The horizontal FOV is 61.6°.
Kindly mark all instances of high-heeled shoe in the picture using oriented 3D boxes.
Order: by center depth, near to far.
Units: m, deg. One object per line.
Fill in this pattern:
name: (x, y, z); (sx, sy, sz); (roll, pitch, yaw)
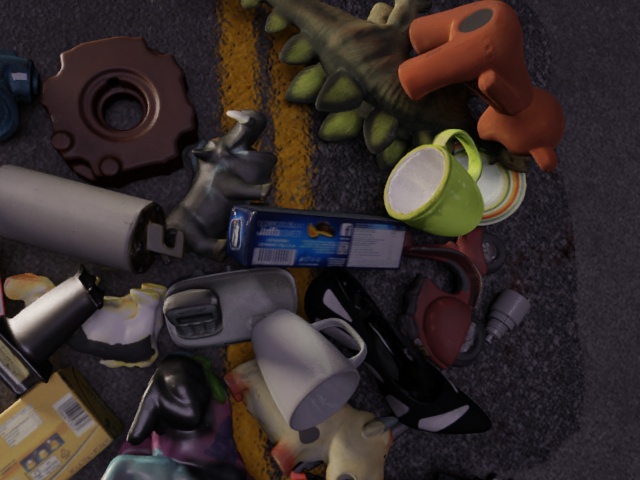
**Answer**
high-heeled shoe: (0.094, 0.121, 0.600); (0.249, 0.145, 0.086); (21, 37, 7)

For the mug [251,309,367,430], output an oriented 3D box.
mug: (-0.015, 0.115, 0.542); (0.109, 0.080, 0.107); (-37, 56, -13)

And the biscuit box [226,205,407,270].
biscuit box: (-0.001, -0.002, 0.606); (0.202, 0.063, 0.059); (3, 100, -30)

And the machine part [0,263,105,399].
machine part: (-0.272, 0.087, 0.532); (0.139, 0.039, 0.084); (-44, 89, -1)

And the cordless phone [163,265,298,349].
cordless phone: (-0.091, 0.061, 0.558); (0.147, 0.184, 0.088); (-7, 79, -11)

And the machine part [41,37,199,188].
machine part: (-0.230, -0.150, 0.628); (0.179, 0.056, 0.179); (2, 81, -11)

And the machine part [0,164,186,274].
machine part: (-0.252, -0.021, 0.551); (0.243, 0.079, 0.079); (15, 80, 6)

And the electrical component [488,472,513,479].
electrical component: (0.235, 0.334, 0.661); (0.094, 0.021, 0.063); (44, 78, -2)

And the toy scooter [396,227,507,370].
toy scooter: (0.144, 0.057, 0.657); (0.135, 0.075, 0.184); (22, 76, -7)

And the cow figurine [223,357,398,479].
cow figurine: (-0.003, 0.194, 0.588); (0.127, 0.085, 0.195); (-35, 67, -16)

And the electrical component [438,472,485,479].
electrical component: (0.156, 0.309, 0.617); (0.119, 0.048, 0.075); (25, 76, -33)

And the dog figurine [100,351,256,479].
dog figurine: (-0.105, 0.241, 0.574); (0.219, 0.108, 0.191); (27, 76, -10)

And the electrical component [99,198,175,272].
electrical component: (-0.222, -0.008, 0.615); (0.078, 0.045, 0.102); (-23, 87, -11)

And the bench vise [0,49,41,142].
bench vise: (-0.414, -0.137, 0.544); (0.223, 0.129, 0.241); (9, 55, -30)

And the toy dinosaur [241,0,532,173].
toy dinosaur: (0.064, -0.213, 0.664); (0.471, 0.105, 0.198); (36, 79, -3)

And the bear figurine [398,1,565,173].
bear figurine: (0.190, -0.161, 0.602); (0.195, 0.132, 0.120); (47, 46, -40)

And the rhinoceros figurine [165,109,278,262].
rhinoceros figurine: (-0.113, -0.065, 0.633); (0.112, 0.073, 0.190); (30, 79, 3)

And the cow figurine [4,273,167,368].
cow figurine: (-0.257, 0.086, 0.587); (0.167, 0.068, 0.098); (9, 91, -7)

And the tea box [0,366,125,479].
tea box: (-0.305, 0.224, 0.556); (0.169, 0.068, 0.098); (-38, 89, -12)
